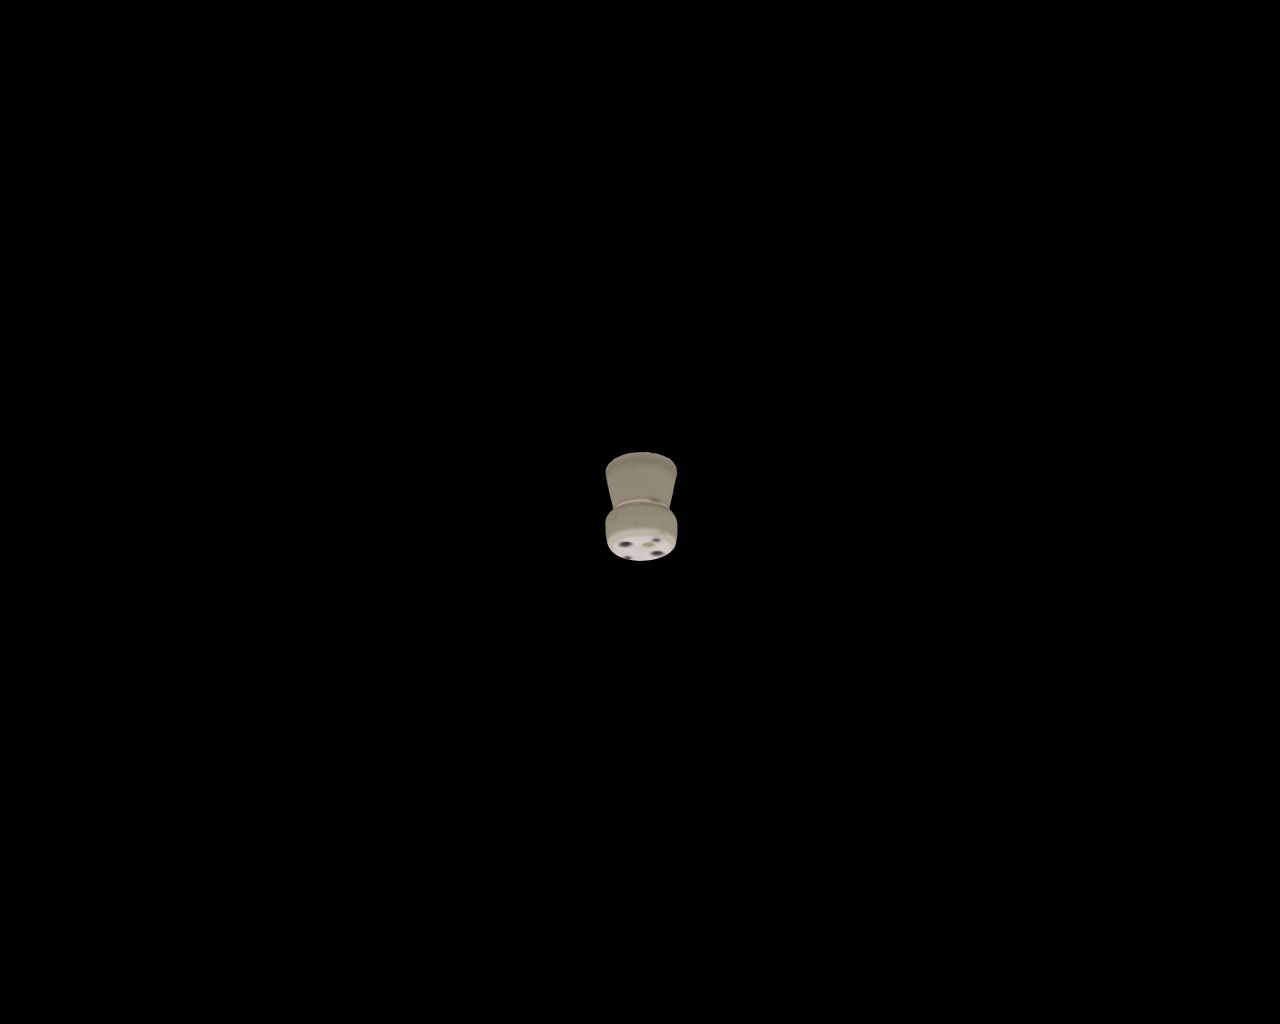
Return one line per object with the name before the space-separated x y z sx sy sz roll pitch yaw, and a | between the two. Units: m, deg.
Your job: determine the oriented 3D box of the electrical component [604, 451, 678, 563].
electrical component | 0.001 -0.003 0.650 0.045 0.055 0.044 0 -27 0
